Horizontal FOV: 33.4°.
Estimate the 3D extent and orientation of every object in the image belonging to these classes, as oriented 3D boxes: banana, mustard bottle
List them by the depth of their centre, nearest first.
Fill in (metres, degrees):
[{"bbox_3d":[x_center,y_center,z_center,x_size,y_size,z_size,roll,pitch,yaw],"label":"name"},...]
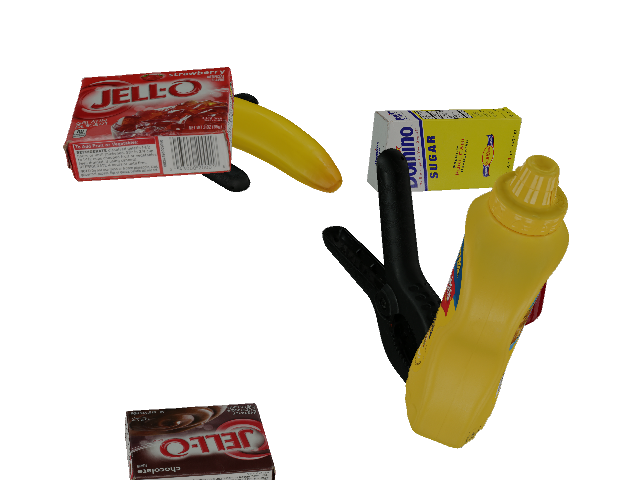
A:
[{"bbox_3d":[0.100,0.029,0.620,0.058,0.192,0.096,21,43,7],"label":"mustard bottle"},{"bbox_3d":[-0.078,-0.080,0.809,0.198,0.069,0.037,9,-19,3],"label":"banana"}]

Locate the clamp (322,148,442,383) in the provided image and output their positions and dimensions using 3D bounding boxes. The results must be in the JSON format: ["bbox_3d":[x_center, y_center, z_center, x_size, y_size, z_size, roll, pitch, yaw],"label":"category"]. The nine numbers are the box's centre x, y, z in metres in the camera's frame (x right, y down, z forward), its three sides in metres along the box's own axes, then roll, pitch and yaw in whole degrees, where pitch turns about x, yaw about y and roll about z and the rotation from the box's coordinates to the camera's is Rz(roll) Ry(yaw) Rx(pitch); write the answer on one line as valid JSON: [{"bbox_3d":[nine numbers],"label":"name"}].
[{"bbox_3d":[0.067,0.039,0.871,0.036,0.210,0.165,-14,-25,-22],"label":"clamp"}]

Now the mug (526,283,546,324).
[{"bbox_3d":[0.190,0.030,1.114,0.093,0.081,0.117,-5,31,-12],"label":"mug"}]

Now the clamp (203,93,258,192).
[{"bbox_3d":[-0.139,-0.111,1.027,0.171,0.120,0.039,16,-45,-2],"label":"clamp"}]

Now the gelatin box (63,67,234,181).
[{"bbox_3d":[-0.094,-0.067,0.603,0.089,0.030,0.073,-4,37,0],"label":"gelatin box"}]

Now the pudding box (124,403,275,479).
[{"bbox_3d":[-0.099,0.173,0.860,0.113,0.039,0.090,-4,25,-12],"label":"pudding box"}]

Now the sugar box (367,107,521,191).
[{"bbox_3d":[0.147,-0.108,1.272,0.176,0.093,0.048,-6,27,-21],"label":"sugar box"}]
